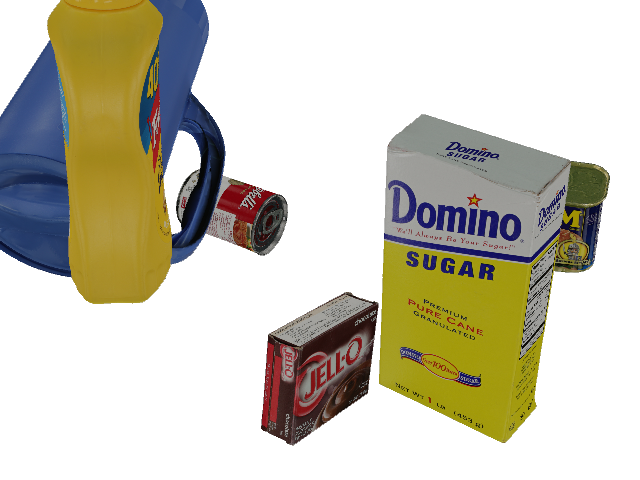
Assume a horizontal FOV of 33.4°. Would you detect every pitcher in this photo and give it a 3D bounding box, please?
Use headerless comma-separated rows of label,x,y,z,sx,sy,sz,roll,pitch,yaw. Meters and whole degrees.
pitcher,-0.156,-0.096,0.815,0.145,0.242,0.149,-5,-42,24

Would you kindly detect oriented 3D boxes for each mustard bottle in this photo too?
mustard bottle,-0.111,-0.068,0.565,0.058,0.192,0.096,0,32,-4

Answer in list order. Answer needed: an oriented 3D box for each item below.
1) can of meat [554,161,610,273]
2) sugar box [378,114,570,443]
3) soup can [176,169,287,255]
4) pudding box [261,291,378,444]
can of meat,0.195,-0.022,0.934,0.102,0.084,0.057,9,43,16
sugar box,0.082,0.024,0.607,0.093,0.176,0.048,22,43,29
soup can,-0.095,-0.031,1.150,0.102,0.068,0.068,20,9,25
pudding box,0.000,0.102,0.877,0.039,0.090,0.113,20,28,29
